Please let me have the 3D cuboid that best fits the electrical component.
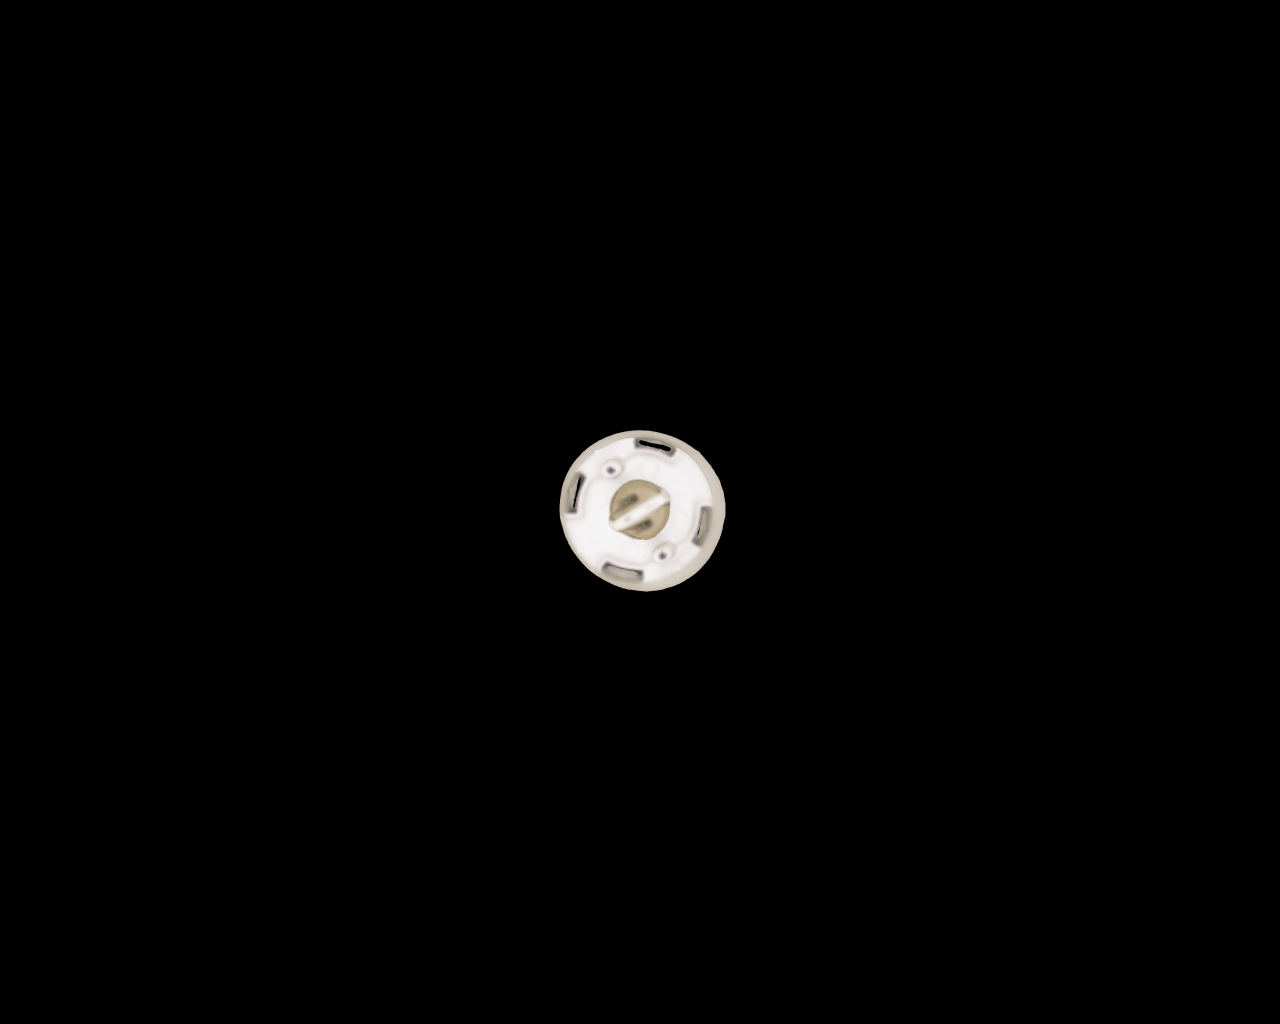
[{"bbox_3d":[0.001,-0.003,0.650,0.099,0.099,0.064,0,8,0],"label":"electrical component"}]
